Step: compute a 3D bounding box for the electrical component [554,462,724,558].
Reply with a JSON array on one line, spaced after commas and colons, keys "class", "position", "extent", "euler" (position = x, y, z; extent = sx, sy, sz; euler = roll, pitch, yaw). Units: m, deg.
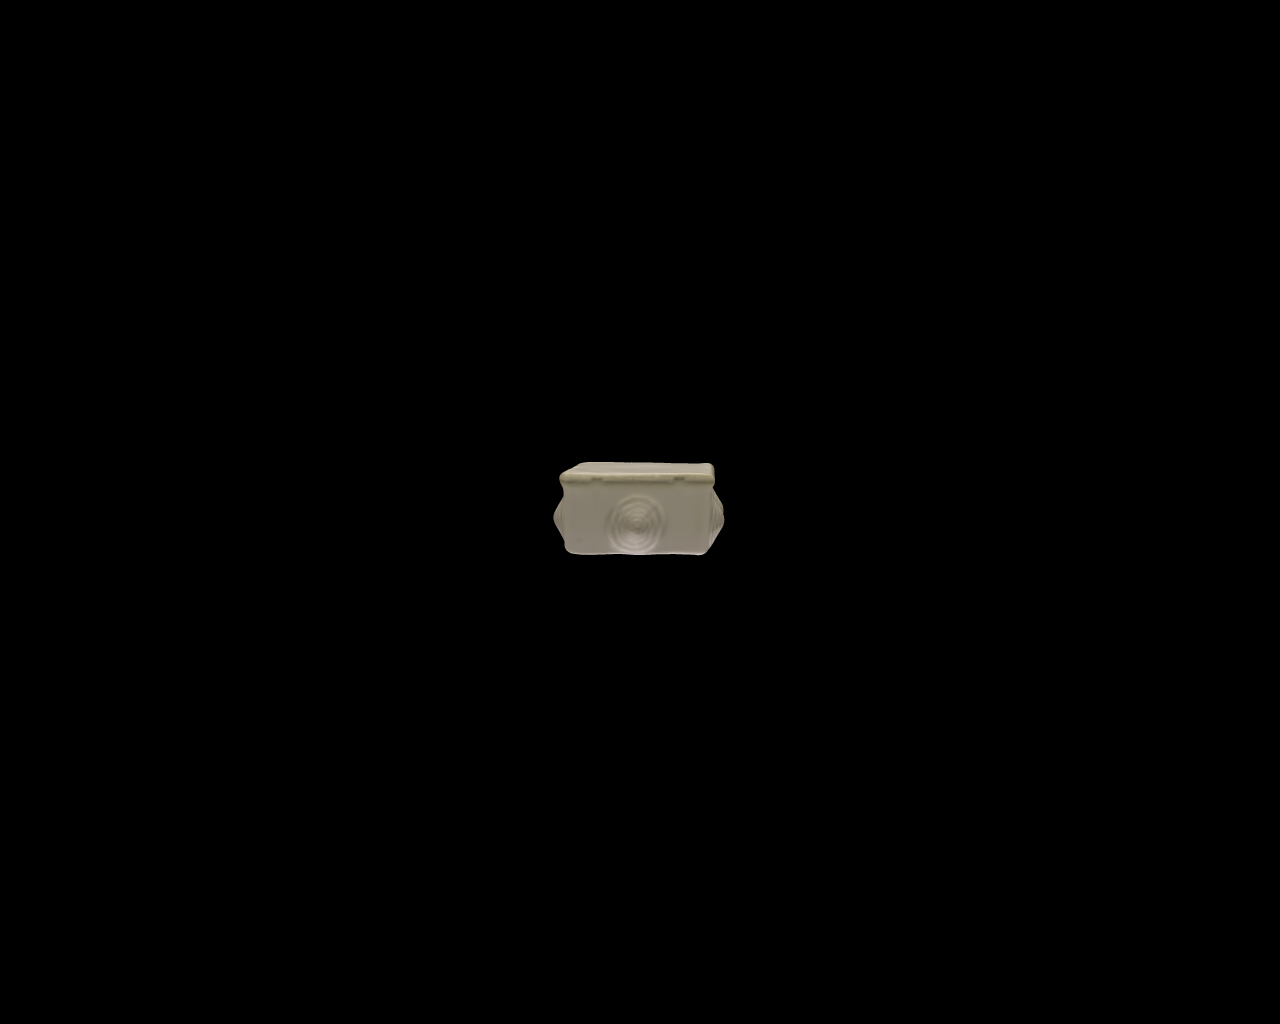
[{"class": "electrical component", "position": [0.001, -0.003, 0.650], "extent": [0.100, 0.048, 0.100], "euler": [0, 7, 4]}]
